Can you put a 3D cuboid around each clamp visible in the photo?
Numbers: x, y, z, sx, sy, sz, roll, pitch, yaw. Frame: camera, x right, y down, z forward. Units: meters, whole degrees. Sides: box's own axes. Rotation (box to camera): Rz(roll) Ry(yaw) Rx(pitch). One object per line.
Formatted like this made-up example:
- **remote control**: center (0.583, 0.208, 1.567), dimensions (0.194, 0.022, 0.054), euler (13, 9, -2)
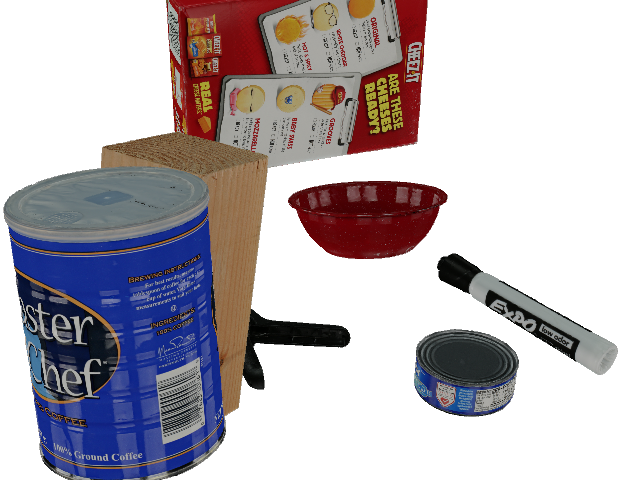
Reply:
- **clamp**: center (-0.093, 0.112, 1.237), dimensions (0.210, 0.036, 0.164), euler (14, 22, 29)

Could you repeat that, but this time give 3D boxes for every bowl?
- **bowl**: center (0.049, -0.019, 1.082), dimensions (0.162, 0.055, 0.162), euler (-2, 14, 0)

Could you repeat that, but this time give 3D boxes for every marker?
- **marker**: center (0.114, 0.039, 0.610), dimensions (0.020, 0.020, 0.121), euler (0, 25, -48)

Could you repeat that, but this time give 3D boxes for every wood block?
- **wood block**: center (-0.108, 0.033, 0.797), dimensions (0.090, 0.206, 0.090), euler (17, 20, 26)

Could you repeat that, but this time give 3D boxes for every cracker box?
- **cracker box**: center (-0.022, -0.151, 0.919), dimensions (0.213, 0.164, 0.072), euler (-11, 38, -16)

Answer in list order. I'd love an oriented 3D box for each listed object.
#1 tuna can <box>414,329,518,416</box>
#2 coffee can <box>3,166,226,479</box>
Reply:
- **tuna can**: center (0.122, 0.111, 0.897), dimensions (0.086, 0.034, 0.086), euler (2, 26, -1)
- **coffee can**: center (-0.105, 0.042, 0.563), dimensions (0.103, 0.140, 0.103), euler (-2, 20, 1)
